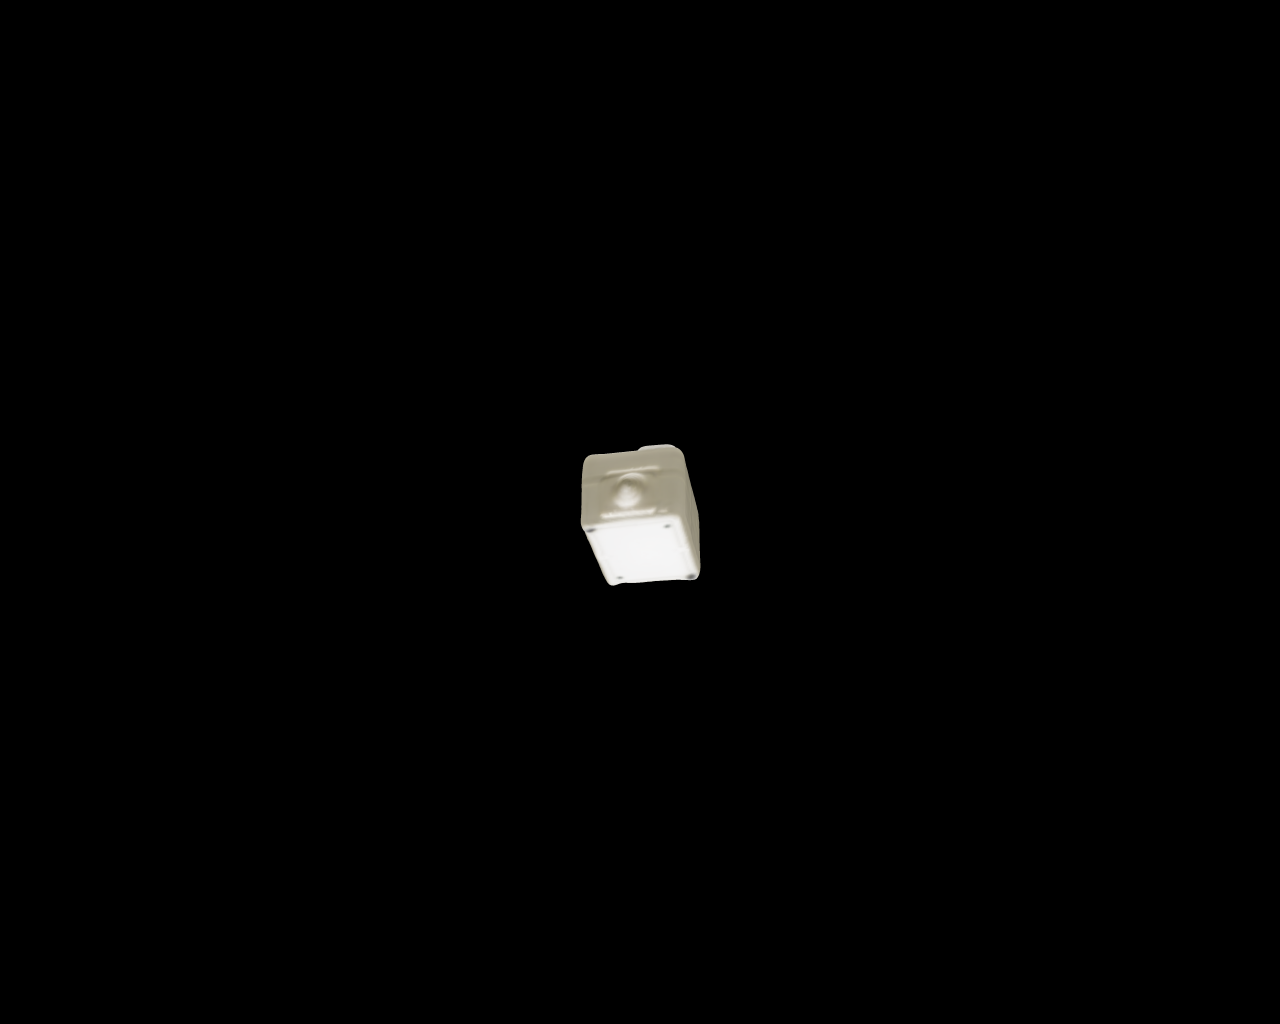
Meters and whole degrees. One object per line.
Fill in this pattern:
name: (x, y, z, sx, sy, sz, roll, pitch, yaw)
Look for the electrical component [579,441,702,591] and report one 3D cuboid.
electrical component: (0.001, -0.003, 0.650, 0.062, 0.061, 0.096, -6, -32, 9)
